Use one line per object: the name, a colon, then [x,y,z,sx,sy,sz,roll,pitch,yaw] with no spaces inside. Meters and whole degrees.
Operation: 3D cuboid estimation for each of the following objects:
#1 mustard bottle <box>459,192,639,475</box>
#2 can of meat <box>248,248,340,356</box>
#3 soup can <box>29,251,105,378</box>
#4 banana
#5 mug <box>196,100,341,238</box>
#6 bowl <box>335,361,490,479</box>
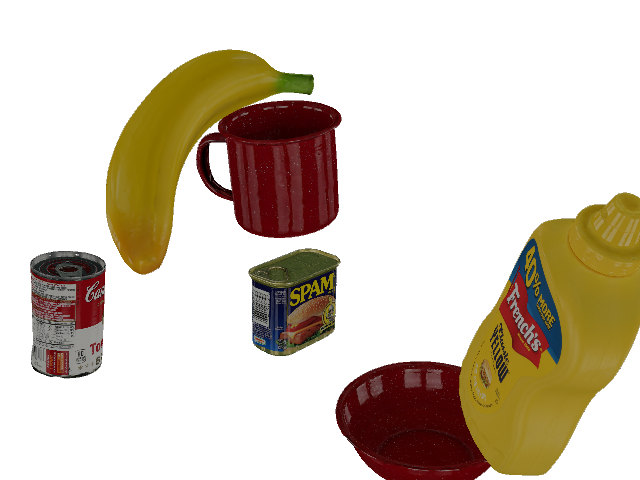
mustard bottle: [0.134,0.045,0.597,0.058,0.096,0.192,6,-43,-12]
can of meat: [-0.027,0.065,1.120,0.058,0.084,0.101,18,26,38]
soup can: [-0.236,0.069,0.994,0.068,0.102,0.068,5,19,-2]
banana: [-0.072,-0.057,0.584,0.070,0.037,0.197,18,44,16]
mug: [-0.040,-0.054,0.817,0.117,0.081,0.093,3,27,14]
bowl: [0.094,0.173,0.949,0.162,0.055,0.162,-1,27,0]
